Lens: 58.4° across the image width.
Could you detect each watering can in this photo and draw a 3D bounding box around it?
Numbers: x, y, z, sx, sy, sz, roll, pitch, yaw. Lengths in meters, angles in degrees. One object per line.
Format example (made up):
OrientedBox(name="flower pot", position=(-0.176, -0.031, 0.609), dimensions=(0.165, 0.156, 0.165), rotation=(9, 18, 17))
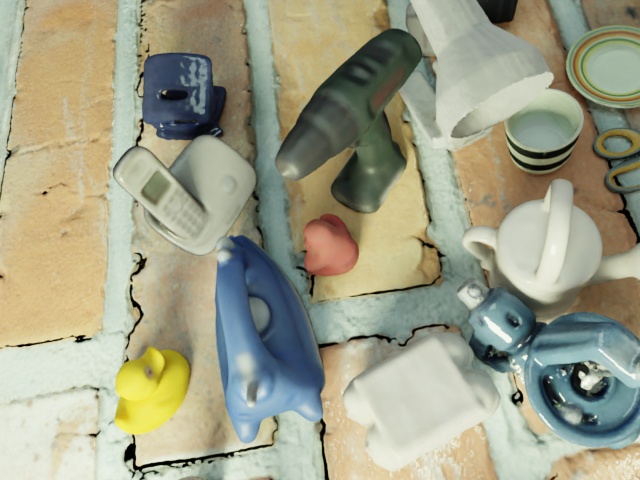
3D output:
OrientedBox(name="watering can", position=(0.237, 0.008, 0.577), dimensions=(0.172, 0.194, 0.101), rotation=(-9, 65, 7))

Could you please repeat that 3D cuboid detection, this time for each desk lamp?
OrientedBox(name="desk lamp", position=(0.163, -0.192, 0.668), dimensions=(0.118, 0.214, 0.203), rotation=(-26, 64, -1))

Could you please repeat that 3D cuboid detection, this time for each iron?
OrientedBox(name="iron", position=(-0.081, 0.081, 0.637), dimensions=(0.118, 0.142, 0.258), rotation=(-20, 65, 2))

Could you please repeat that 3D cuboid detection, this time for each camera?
OrientedBox(name="camera", position=(0.199, -0.334, 0.786), dimensions=(0.136, 0.101, 0.143), rotation=(14, 70, 17))

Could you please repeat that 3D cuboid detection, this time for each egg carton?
OrientedBox(name="egg carton", position=(0.104, 0.165, 0.604), dimensions=(0.150, 0.069, 0.107), rotation=(-30, 65, -3))

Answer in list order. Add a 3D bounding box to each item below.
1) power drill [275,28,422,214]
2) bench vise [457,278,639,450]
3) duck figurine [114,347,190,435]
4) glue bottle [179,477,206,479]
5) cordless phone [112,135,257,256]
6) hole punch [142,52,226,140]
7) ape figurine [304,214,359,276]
OrientedBox(name="power drill", position=(0.043, -0.119, 0.663), dimensions=(0.075, 0.209, 0.230), rotation=(27, 75, 21))
OrientedBox(name="bench vise", position=(0.212, 0.109, 0.524), dimensions=(0.207, 0.220, 0.121), rotation=(20, 72, 19))
OrientedBox(name="duck figurine", position=(-0.204, 0.168, 0.654), dimensions=(0.077, 0.086, 0.105), rotation=(27, 74, 21))
OrientedBox(name="glue bottle", position=(-0.146, 0.269, 0.551), dimensions=(0.037, 0.173, 0.078), rotation=(8, 68, 15))
OrientedBox(name="cordless phone", position=(-0.163, -0.077, 0.698), dimensions=(0.094, 0.185, 0.148), rotation=(24, 73, 20))
OrientedBox(name="hole punch", position=(-0.195, -0.201, 0.810), dimensions=(0.108, 0.091, 0.101), rotation=(3, 67, 12))
OrientedBox(name="ape figurine", position=(0.006, 0.002, 0.682), dimensions=(0.076, 0.092, 0.078), rotation=(35, 77, 23))
